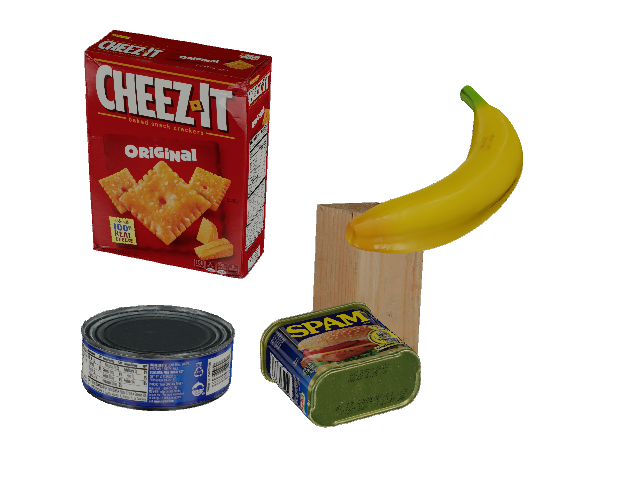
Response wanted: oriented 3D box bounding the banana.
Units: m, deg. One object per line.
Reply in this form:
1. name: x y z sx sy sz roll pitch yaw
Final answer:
1. banana: 0.086 -0.037 0.689 0.070 0.037 0.197 22 40 18

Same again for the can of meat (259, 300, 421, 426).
1. can of meat: 0.016 0.096 0.829 0.101 0.057 0.084 -11 27 -25

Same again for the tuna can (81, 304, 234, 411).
1. tuna can: -0.092 0.065 0.604 0.086 0.034 0.086 4 14 -1

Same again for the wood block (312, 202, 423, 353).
1. wood block: 0.051 0.065 1.185 0.090 0.206 0.091 -3 10 -34

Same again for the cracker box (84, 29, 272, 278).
1. cracker box: -0.137 -0.079 1.024 0.164 0.214 0.072 12 31 12
